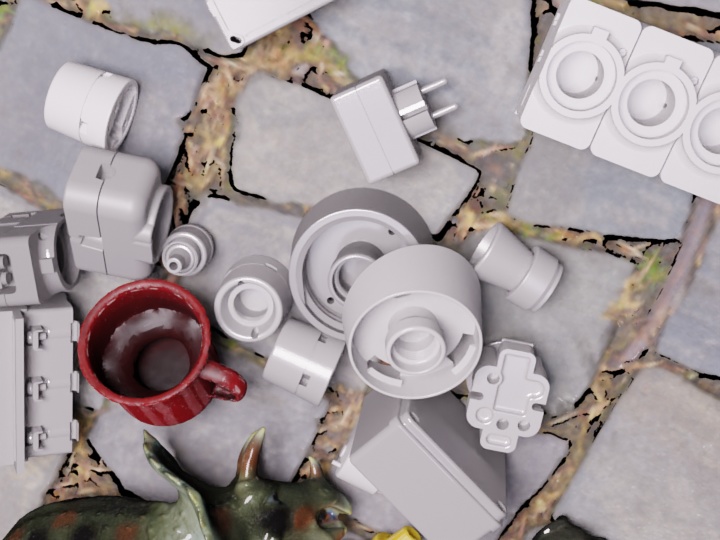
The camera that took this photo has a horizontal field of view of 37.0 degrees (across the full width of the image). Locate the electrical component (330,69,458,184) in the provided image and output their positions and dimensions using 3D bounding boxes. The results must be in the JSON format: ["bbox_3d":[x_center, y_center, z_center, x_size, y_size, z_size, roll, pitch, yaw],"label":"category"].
[{"bbox_3d":[0.029,-0.107,0.744,0.077,0.047,0.065,-23,103,11],"label":"electrical component"}]

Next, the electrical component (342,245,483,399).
[{"bbox_3d":[0.037,0.037,0.736,0.099,0.064,0.099,-1,122,-1],"label":"electrical component"}]

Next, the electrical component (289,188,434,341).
[{"bbox_3d":[0.000,0.000,0.771,0.108,0.060,0.108,1,107,4],"label":"electrical component"}]

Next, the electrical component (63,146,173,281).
[{"bbox_3d":[-0.168,-0.038,0.759,0.059,0.053,0.095,11,145,1],"label":"electrical component"}]

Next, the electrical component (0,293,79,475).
[{"bbox_3d":[-0.248,0.080,0.810,0.063,0.079,0.121,-3,109,-25],"label":"electrical component"}]

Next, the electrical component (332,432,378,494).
[{"bbox_3d":[0.018,0.154,0.826,0.078,0.040,0.040,27,107,-4],"label":"electrical component"}]

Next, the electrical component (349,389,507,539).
[{"bbox_3d":[0.052,0.134,0.782,0.056,0.108,0.108,-41,99,17],"label":"electrical component"}]

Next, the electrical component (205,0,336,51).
[{"bbox_3d":[-0.057,-0.196,0.721,0.096,0.061,0.061,-26,103,4],"label":"electrical component"}]

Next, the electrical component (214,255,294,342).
[{"bbox_3d":[-0.078,0.022,0.791,0.055,0.047,0.055,1,107,4],"label":"electrical component"}]

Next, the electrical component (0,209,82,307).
[{"bbox_3d":[-0.237,-0.010,0.774,0.056,0.089,0.050,-4,106,6],"label":"electrical component"}]

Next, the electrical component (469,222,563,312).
[{"bbox_3d":[0.111,-0.001,0.770,0.055,0.045,0.045,32,106,-5],"label":"electrical component"}]

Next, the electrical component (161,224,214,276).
[{"bbox_3d":[-0.127,-0.011,0.778,0.035,0.061,0.035,1,107,4],"label":"electrical component"}]

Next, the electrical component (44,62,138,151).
[{"bbox_3d":[-0.189,-0.115,0.757,0.047,0.055,0.055,20,107,2],"label":"electrical component"}]

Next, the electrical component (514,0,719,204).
[{"bbox_3d":[0.191,-0.115,0.721,0.150,0.061,0.089,21,107,-2],"label":"electrical component"}]

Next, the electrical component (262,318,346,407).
[{"bbox_3d":[-0.041,0.067,0.799,0.047,0.055,0.055,24,107,1],"label":"electrical component"}]

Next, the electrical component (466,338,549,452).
[{"bbox_3d":[0.107,0.085,0.789,0.058,0.057,0.078,11,107,2],"label":"electrical component"}]
